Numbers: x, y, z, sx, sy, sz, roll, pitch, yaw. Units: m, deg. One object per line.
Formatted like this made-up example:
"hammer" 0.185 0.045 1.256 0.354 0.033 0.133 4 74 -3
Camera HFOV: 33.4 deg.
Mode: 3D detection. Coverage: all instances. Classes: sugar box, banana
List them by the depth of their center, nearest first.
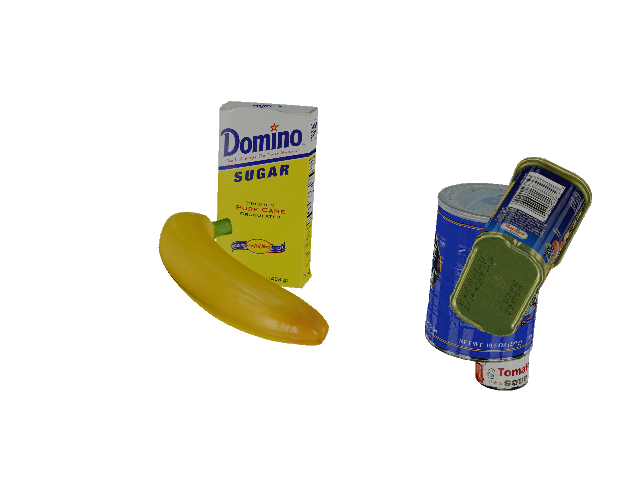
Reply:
"banana" -0.061 0.017 0.681 0.069 0.037 0.198 -8 25 -20
"sugar box" -0.054 -0.045 1.052 0.093 0.176 0.048 4 17 10

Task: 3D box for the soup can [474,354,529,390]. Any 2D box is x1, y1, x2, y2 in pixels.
"soup can" 0.229 0.128 1.338 0.068 0.102 0.068 -1 19 0

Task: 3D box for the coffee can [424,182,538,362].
"coffee can" 0.154 0.028 0.990 0.103 0.140 0.103 3 20 -1

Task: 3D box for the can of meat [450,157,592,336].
"can of meat" 0.137 0.007 0.742 0.057 0.083 0.102 29 -38 13
